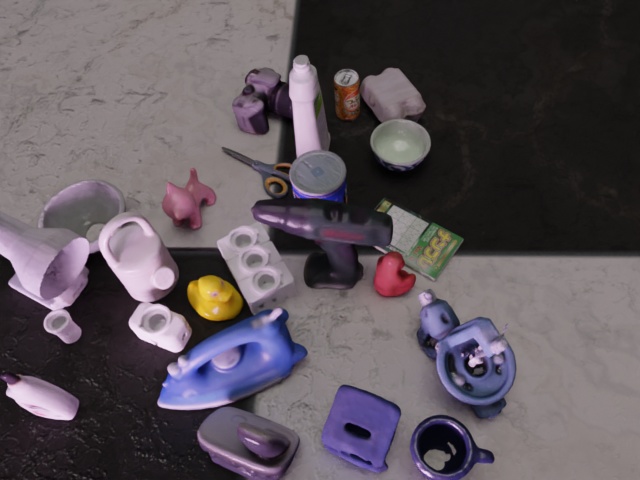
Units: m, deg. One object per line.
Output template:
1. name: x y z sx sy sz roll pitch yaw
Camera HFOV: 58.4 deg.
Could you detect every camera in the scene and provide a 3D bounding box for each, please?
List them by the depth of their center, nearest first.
1. camera: -0.102 -0.309 1.256 0.136 0.101 0.143 20 61 16

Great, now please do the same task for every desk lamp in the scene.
1. desk lamp: -0.491 0.038 0.998 0.202 0.214 0.118 21 62 17

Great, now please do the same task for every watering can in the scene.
1. watering can: -0.316 0.025 1.004 0.172 0.194 0.101 17 60 15

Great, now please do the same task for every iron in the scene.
1. iron: -0.156 0.188 0.919 0.258 0.141 0.118 -25 59 -11

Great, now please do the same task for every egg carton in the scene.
1. egg carton: 0.156 -0.310 1.255 0.107 0.069 0.150 -25 59 -11

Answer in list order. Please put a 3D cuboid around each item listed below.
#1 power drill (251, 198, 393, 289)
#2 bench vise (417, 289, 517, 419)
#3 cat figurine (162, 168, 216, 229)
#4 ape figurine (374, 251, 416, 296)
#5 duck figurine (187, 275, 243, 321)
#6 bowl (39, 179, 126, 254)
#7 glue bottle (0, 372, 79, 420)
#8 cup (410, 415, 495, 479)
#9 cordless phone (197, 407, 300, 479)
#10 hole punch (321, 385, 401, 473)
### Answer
1. power drill: 0.009 0.004 0.984 0.229 0.209 0.075 1 58 5
2. bench vise: 0.208 0.157 0.863 0.207 0.220 0.122 38 68 25
3. cat figurine: -0.262 -0.081 1.113 0.067 0.118 0.128 12 59 12
4. ape figurine: 0.129 0.053 1.012 0.076 0.092 0.077 -28 59 -13
5. duck figurine: -0.192 0.092 1.016 0.104 0.086 0.077 19 61 16
6. bowl: -0.452 -0.033 1.123 0.167 0.075 0.167 -2 57 3
7. glue bottle: -0.446 0.238 0.891 0.078 0.173 0.037 2 58 6
8. cup: 0.189 0.315 0.838 0.117 0.095 0.092 7 58 9
9. cordless phone: -0.112 0.281 0.830 0.147 0.185 0.094 14 60 13
10. hole punch: 0.064 0.287 0.868 0.108 0.091 0.101 18 61 16
